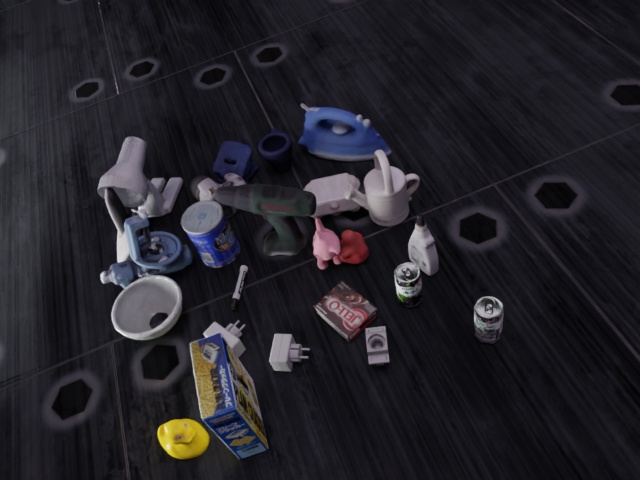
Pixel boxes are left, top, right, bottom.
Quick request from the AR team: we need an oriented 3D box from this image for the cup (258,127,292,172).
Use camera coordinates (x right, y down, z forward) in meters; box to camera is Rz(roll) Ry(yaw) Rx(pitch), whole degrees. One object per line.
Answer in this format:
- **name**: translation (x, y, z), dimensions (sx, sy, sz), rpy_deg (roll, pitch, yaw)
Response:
- **cup**: translation (-0.115, -0.244, 1.576), dimensions (0.091, 0.095, 0.117), rpy_deg (-11, 51, 6)

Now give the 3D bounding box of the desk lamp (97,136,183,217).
- **desk lamp**: translation (-0.476, -0.153, 1.514), dimensions (0.117, 0.214, 0.203), rpy_deg (1, 53, 14)

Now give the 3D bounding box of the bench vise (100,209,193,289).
- **bench vise**: translation (-0.421, 0.035, 1.347), dimensions (0.121, 0.220, 0.208), rpy_deg (33, 66, 33)

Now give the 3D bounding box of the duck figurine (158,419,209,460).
- **duck figurine**: translation (-0.278, 0.381, 1.126), dimensions (0.104, 0.086, 0.077), rpy_deg (8, 55, 20)

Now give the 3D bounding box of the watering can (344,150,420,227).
- **watering can**: translation (0.147, -0.125, 1.354), dimensions (0.173, 0.194, 0.100), rpy_deg (-33, 52, -12)

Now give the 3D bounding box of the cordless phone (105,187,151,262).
- **cordless phone**: translation (-0.502, -0.031, 1.442), dimensions (0.094, 0.185, 0.147), rpy_deg (-20, 50, -2)

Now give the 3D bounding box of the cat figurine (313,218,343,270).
- **cat figurine**: translation (0.012, 0.005, 1.333), dimensions (0.067, 0.118, 0.127), rpy_deg (-17, 50, 0)

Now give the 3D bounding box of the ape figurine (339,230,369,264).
- **ape figurine**: translation (0.074, 0.010, 1.331), dimensions (0.078, 0.092, 0.076), rpy_deg (-39, 54, -17)

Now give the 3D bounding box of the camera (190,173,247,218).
- **camera**: translation (-0.277, -0.132, 1.522), dimensions (0.143, 0.101, 0.136), rpy_deg (-37, 53, -16)

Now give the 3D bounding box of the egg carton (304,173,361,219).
- **egg carton**: translation (0.033, -0.109, 1.450), dimensions (0.150, 0.069, 0.107), rpy_deg (-12, 50, 4)

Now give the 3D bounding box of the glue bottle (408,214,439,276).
- **glue bottle**: translation (0.223, 0.003, 1.247), dimensions (0.037, 0.173, 0.078), rpy_deg (-34, 52, -14)

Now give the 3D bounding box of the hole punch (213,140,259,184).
- **hole punch**: translation (-0.235, -0.209, 1.580), dimensions (0.108, 0.091, 0.101), rpy_deg (16, 58, 24)

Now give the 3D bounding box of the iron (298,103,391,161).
- **iron**: translation (0.065, -0.301, 1.547), dimensions (0.257, 0.142, 0.119), rpy_deg (12, 56, 22)

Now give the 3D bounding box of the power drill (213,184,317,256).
- **power drill**: translation (-0.114, -0.052, 1.350), dimensions (0.229, 0.209, 0.075), rpy_deg (-3, 52, 11)

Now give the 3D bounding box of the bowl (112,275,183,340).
- **bowl**: translation (-0.389, 0.168, 1.328), dimensions (0.167, 0.075, 0.167), rpy_deg (-7, 51, 9)
